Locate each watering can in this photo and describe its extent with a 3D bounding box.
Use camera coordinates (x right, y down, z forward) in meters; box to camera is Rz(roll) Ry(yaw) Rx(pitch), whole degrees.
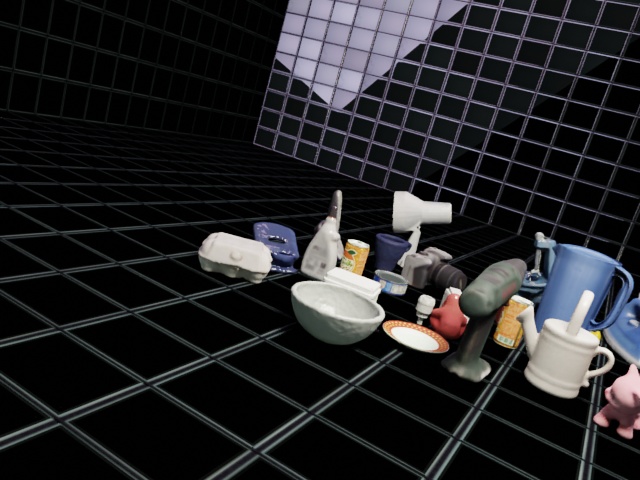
[{"bbox_3d":[0.451,0.181,1.059,0.172,0.194,0.101,17,13,5],"label":"watering can"}]

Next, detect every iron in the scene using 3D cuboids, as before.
[{"bbox_3d":[0.806,0.221,1.444,0.118,0.141,0.259,20,13,15],"label":"iron"}]

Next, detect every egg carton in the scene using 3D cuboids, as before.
[{"bbox_3d":[-0.174,0.036,1.183,0.150,0.069,0.107,15,13,-7],"label":"egg carton"}]

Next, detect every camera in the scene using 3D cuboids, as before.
[{"bbox_3d":[0.309,0.083,1.504,0.144,0.101,0.136,3,18,-44],"label":"camera"}]

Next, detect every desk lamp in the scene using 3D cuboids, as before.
[{"bbox_3d":[0.287,-0.022,1.663,0.203,0.213,0.118,18,13,8],"label":"desk lamp"}]

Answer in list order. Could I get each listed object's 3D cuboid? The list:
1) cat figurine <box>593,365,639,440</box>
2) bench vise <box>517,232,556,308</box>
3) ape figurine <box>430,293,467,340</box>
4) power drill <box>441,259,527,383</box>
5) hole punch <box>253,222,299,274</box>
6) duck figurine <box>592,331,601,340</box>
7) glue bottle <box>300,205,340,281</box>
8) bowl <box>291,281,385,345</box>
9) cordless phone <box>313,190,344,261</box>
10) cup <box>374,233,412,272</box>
[{"bbox_3d":[0.517,0.265,0.961,0.067,0.118,0.128,25,16,34],"label":"cat figurine"},{"bbox_3d":[0.605,0.095,1.548,0.208,0.220,0.121,11,14,-22],"label":"bench vise"},{"bbox_3d":[0.270,0.153,1.181,0.077,0.092,0.076,19,13,11],"label":"ape figurine"},{"bbox_3d":[0.294,0.137,1.020,0.075,0.208,0.230,23,15,29],"label":"power drill"},{"bbox_3d":[-0.102,0.017,1.300,0.109,0.091,0.101,10,14,-23],"label":"hole punch"},{"bbox_3d":[0.644,0.210,1.415,0.104,0.086,0.078,23,15,27],"label":"duck figurine"},{"bbox_3d":[0.012,0.005,1.307,0.078,0.173,0.037,22,14,25],"label":"glue bottle"},{"bbox_3d":[0.023,0.135,0.995,0.167,0.075,0.167,15,13,-3],"label":"bowl"},{"bbox_3d":[0.037,-0.044,1.516,0.094,0.185,0.147,16,13,0],"label":"cordless phone"},{"bbox_3d":[0.193,0.040,1.554,0.118,0.095,0.091,7,16,-35],"label":"cup"}]
